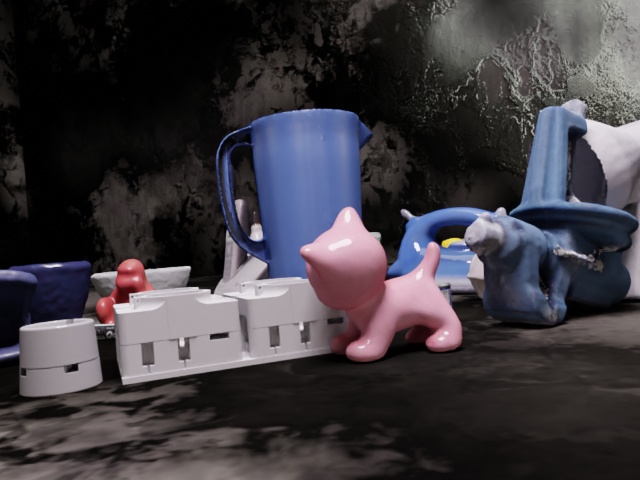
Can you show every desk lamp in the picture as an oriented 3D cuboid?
[{"bbox_3d":[0.356,-0.039,0.664,0.203,0.213,0.117,-4,-1,-17],"label":"desk lamp"}]

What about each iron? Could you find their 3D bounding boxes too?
[{"bbox_3d":[0.236,0.010,0.902,0.257,0.141,0.119,-5,-1,33],"label":"iron"}]

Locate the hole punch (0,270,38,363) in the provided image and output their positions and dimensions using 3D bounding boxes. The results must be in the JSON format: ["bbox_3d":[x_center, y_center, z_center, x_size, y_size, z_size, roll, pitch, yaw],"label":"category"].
[{"bbox_3d":[-0.336,0.076,0.548,0.100,0.091,0.109,-5,-1,43],"label":"hole punch"}]

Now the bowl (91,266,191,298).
[{"bbox_3d":[-0.306,0.089,0.996,0.167,0.075,0.167,-5,-1,0],"label":"bowl"}]

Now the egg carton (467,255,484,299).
[{"bbox_3d":[0.273,0.041,0.748,0.107,0.069,0.149,-4,-1,-40],"label":"egg carton"}]

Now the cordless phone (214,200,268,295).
[{"bbox_3d":[-0.129,0.019,0.985,0.094,0.185,0.147,-4,-1,-33],"label":"cordless phone"}]

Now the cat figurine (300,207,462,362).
[{"bbox_3d":[0.043,0.031,0.449,0.128,0.118,0.067,-4,-1,-18],"label":"cat figurine"}]

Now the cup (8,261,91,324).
[{"bbox_3d":[-0.324,0.075,0.690,0.092,0.095,0.117,-4,-1,-30],"label":"cup"}]

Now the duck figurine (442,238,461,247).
[{"bbox_3d":[0.245,0.040,1.062,0.104,0.086,0.078,-5,-1,32],"label":"duck figurine"}]

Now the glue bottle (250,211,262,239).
[{"bbox_3d":[-0.125,0.027,1.171,0.037,0.173,0.078,-5,-1,39],"label":"glue bottle"}]

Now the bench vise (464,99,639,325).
[{"bbox_3d":[0.231,-0.034,0.555,0.121,0.220,0.208,-5,-1,39],"label":"bench vise"}]

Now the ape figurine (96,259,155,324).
[{"bbox_3d":[-0.237,0.070,0.719,0.077,0.092,0.076,-5,-1,12],"label":"ape figurine"}]
